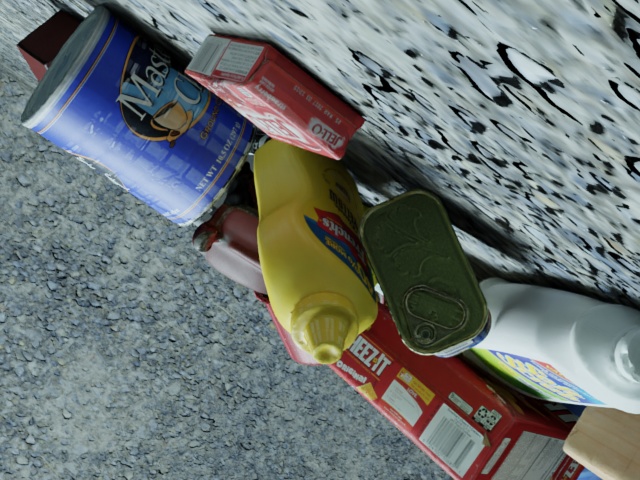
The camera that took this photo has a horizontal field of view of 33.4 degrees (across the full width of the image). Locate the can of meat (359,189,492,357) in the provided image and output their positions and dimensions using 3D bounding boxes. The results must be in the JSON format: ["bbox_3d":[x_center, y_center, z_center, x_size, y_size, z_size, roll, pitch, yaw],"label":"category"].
[{"bbox_3d":[0.072,0.026,0.700,0.084,0.057,0.102,38,-151,-74],"label":"can of meat"}]

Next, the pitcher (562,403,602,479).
[{"bbox_3d":[0.237,0.190,1.080,0.145,0.149,0.242,58,180,18],"label":"pitcher"}]

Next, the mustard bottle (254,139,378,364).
[{"bbox_3d":[-0.002,0.011,0.692,0.096,0.058,0.191,50,-161,-30],"label":"mustard bottle"}]

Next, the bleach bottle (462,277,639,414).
[{"bbox_3d":[0.162,0.068,0.701,0.102,0.068,0.251,35,173,-2],"label":"bleach bottle"}]

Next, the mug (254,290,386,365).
[{"bbox_3d":[0.006,0.061,1.008,0.093,0.117,0.081,-87,-22,-60],"label":"mug"}]

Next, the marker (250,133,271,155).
[{"bbox_3d":[-0.046,-0.077,0.863,0.020,0.020,0.121,34,176,-18],"label":"marker"}]

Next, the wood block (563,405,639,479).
[{"bbox_3d":[0.271,0.156,0.695,0.090,0.091,0.206,35,176,-30],"label":"wood block"}]

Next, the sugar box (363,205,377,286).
[{"bbox_3d":[-0.007,0.001,0.956,0.048,0.093,0.176,45,169,-36],"label":"sugar box"}]

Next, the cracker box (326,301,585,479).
[{"bbox_3d":[0.123,0.133,0.886,0.164,0.072,0.213,39,-171,34],"label":"cracker box"}]

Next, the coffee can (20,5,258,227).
[{"bbox_3d":[-0.132,-0.089,0.786,0.140,0.103,0.103,34,176,-23],"label":"coffee can"}]

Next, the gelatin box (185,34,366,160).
[{"bbox_3d":[-0.027,-0.081,0.599,0.073,0.030,0.089,35,176,-31],"label":"gelatin box"}]

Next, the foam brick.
[{"bbox_3d":[-0.213,-0.147,0.920,0.051,0.053,0.078,35,160,36],"label":"foam brick"}]
